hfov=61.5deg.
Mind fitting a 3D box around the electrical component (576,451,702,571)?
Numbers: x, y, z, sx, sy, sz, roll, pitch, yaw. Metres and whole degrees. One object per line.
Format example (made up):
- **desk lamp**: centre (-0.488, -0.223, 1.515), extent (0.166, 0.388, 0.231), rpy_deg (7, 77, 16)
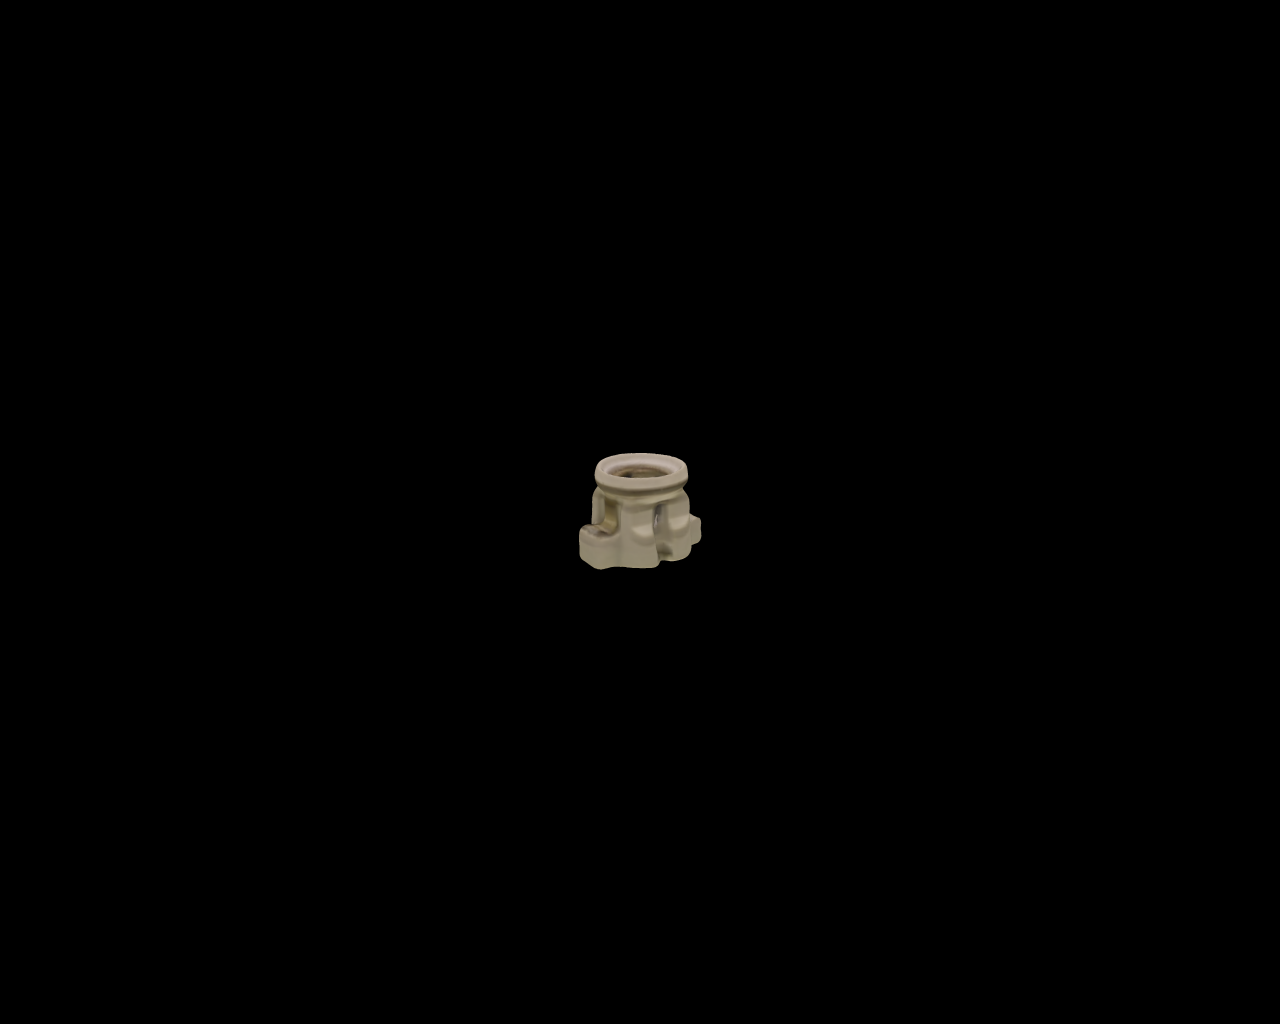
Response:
- **electrical component**: centre (0.001, -0.003, 0.650), extent (0.078, 0.056, 0.058), rpy_deg (-12, 23, -31)
